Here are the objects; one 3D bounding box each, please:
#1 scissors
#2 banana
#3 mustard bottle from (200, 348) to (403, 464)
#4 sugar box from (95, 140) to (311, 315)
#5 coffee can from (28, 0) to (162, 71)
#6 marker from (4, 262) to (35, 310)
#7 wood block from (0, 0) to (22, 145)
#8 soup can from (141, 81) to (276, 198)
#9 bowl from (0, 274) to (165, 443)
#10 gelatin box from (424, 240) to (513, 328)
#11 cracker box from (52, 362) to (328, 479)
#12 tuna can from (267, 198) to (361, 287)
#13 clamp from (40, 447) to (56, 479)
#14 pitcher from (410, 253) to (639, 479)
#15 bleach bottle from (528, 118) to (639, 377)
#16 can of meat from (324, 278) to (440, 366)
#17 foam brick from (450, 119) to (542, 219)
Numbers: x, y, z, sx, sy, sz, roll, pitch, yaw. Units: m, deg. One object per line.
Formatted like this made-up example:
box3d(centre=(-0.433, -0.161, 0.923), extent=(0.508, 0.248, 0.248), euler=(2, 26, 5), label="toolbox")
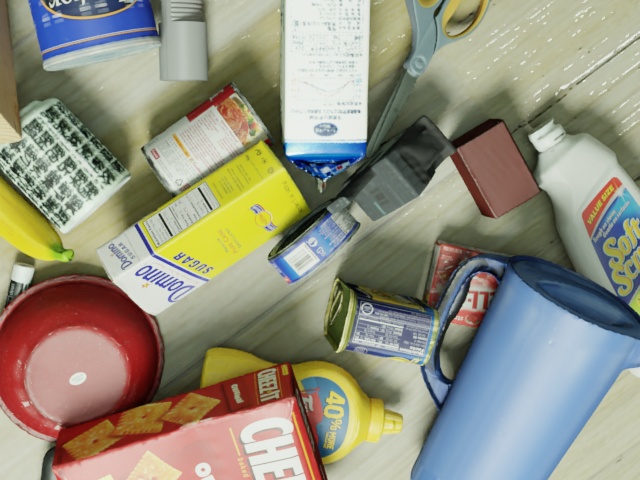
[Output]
box3d(centre=(0.078, -0.176, 0.953), extent=(0.201, 0.016, 0.096), euler=(-48, 112, -15), label="scissors")
box3d(centre=(-0.289, -0.047, 0.940), extent=(0.198, 0.070, 0.037), euler=(44, 52, -2), label="banana")
box3d(centre=(-0.018, 0.159, 0.992), extent=(0.191, 0.058, 0.096), euler=(8, 98, -7), label="mustard bottle")
box3d(centre=(-0.100, -0.008, 0.945), extent=(0.176, 0.093, 0.048), euler=(-36, 61, -1), label="sugar box")
box3d(centre=(-0.201, -0.224, 0.906), extent=(0.102, 0.103, 0.140), euler=(-13, 98, -4), label="coffee can")
box3d(centre=(-0.284, 0.081, 0.976), extent=(0.020, 0.020, 0.121), euler=(14, 96, -7), label="marker")
box3d(centre=(-0.309, -0.183, 0.869), extent=(0.090, 0.091, 0.206), euler=(-10, 75, -2), label="wood block")
box3d(centre=(-0.099, -0.084, 0.950), extent=(0.102, 0.068, 0.068), euler=(-36, 99, 0), label="soup can")
box3d(centre=(-0.218, 0.115, 0.958), extent=(0.162, 0.055, 0.162), euler=(-2, 100, -13), label="bowl")
box3d(centre=(0.147, 0.045, 1.008), extent=(0.089, 0.030, 0.073), euler=(11, 96, -7), label="gelatin box")
box3d(centre=(-0.104, 0.219, 0.936), extent=(0.213, 0.072, 0.164), euler=(-16, 113, 1), label="cracker box")
box3d(centre=(-0.006, 0.001, 0.960), extent=(0.086, 0.086, 0.033), euler=(-42, 98, 0), label="tuna can")
box3d(centre=(-0.250, 0.276, 0.993), extent=(0.171, 0.039, 0.120), euler=(-45, 99, -3), label="clamp")
box3d(centre=(0.169, 0.139, 0.962), extent=(0.144, 0.149, 0.243), euler=(16, 111, -27), label="pitcher")
box3d(centre=(0.270, 0.001, 1.001), extent=(0.102, 0.068, 0.251), euler=(-36, 96, -1), label="bleach bottle")
box3d(centre=(0.054, 0.075, 0.968), extent=(0.084, 0.102, 0.057), euler=(12, 95, -9), label="can of meat")
box3d(centre=(0.160, -0.066, 0.985), extent=(0.051, 0.053, 0.078), euler=(-30, 99, -2), label="foam brick")
